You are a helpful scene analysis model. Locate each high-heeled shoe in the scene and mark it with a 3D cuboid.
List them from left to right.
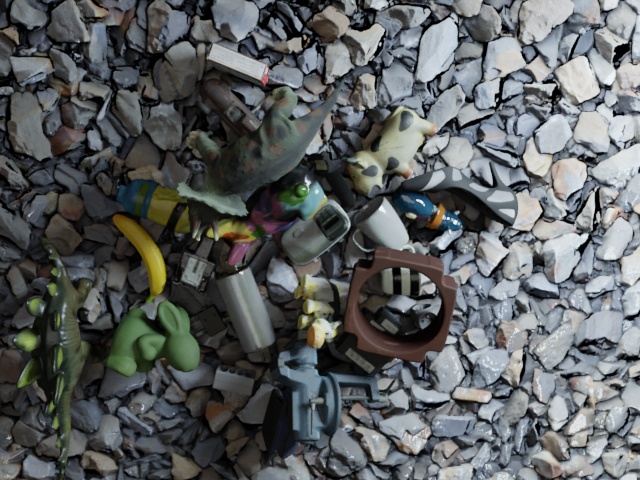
[{"bbox_3d":[0.287,-0.078,1.095,0.249,0.086,0.145,-12,88,-13],"label":"high-heeled shoe"}]

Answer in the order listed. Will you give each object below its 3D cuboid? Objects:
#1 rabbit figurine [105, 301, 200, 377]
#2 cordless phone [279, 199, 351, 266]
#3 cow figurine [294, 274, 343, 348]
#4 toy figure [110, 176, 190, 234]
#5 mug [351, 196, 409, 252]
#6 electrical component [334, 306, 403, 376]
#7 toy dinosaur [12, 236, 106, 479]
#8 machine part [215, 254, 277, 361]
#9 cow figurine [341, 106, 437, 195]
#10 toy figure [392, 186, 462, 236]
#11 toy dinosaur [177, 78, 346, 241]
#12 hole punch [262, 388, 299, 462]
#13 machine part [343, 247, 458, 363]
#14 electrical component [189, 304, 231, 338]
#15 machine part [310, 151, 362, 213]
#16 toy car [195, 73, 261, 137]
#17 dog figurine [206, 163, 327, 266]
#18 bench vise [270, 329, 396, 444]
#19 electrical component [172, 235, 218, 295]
[{"bbox_3d":[-0.319,0.209,1.097,0.170,0.121,0.159,10,75,11],"label":"rabbit figurine"},{"bbox_3d":[-0.003,-0.003,1.049,0.146,0.184,0.088,-38,102,2],"label":"cordless phone"},{"bbox_3d":[0.006,0.149,1.084,0.098,0.167,0.068,11,132,-21],"label":"cow figurine"},{"bbox_3d":[-0.327,-0.071,1.077,0.180,0.082,0.089,14,108,-9],"label":"toy figure"},{"bbox_3d":[0.125,-0.017,1.106,0.109,0.081,0.107,-46,106,-2],"label":"mug"},{"bbox_3d":[0.114,0.211,1.146,0.115,0.058,0.134,41,94,-9],"label":"electrical component"},{"bbox_3d":[-0.511,0.226,1.047,0.105,0.198,0.470,-6,96,1],"label":"toy dinosaur"},{"bbox_3d":[-0.153,0.143,1.114,0.079,0.079,0.243,-21,98,0],"label":"machine part"},{"bbox_3d":[0.130,-0.177,1.084,0.127,0.085,0.195,31,97,-12],"label":"cow figurine"},{"bbox_3d":[0.225,-0.062,1.117,0.154,0.058,0.064,29,101,-11],"label":"toy figure"},{"bbox_3d":[-0.108,-0.151,0.967,0.405,0.131,0.192,-31,54,10],"label":"toy dinosaur"},{"bbox_3d":[-0.065,0.389,1.136,0.092,0.116,0.142,18,97,-13],"label":"hole punch"},{"bbox_3d":[0.154,0.123,1.046,0.201,0.087,0.201,11,106,7],"label":"machine part"},{"bbox_3d":[-0.230,0.168,1.141,0.094,0.021,0.063,-27,98,1],"label":"electrical component"},{"bbox_3d":[0.030,-0.120,1.095,0.039,0.084,0.138,-40,107,-21],"label":"machine part"},{"bbox_3d":[-0.159,-0.240,1.078,0.089,0.053,0.202,-44,96,1],"label":"toy car"},{"bbox_3d":[-0.110,-0.045,1.047,0.219,0.192,0.108,-40,104,-13],"label":"dog figurine"},{"bbox_3d":[0.021,0.291,1.078,0.240,0.128,0.224,6,52,-18],"label":"bench vise"},{"bbox_3d":[-0.252,0.046,1.111,0.075,0.048,0.119,19,96,-6],"label":"electrical component"}]
